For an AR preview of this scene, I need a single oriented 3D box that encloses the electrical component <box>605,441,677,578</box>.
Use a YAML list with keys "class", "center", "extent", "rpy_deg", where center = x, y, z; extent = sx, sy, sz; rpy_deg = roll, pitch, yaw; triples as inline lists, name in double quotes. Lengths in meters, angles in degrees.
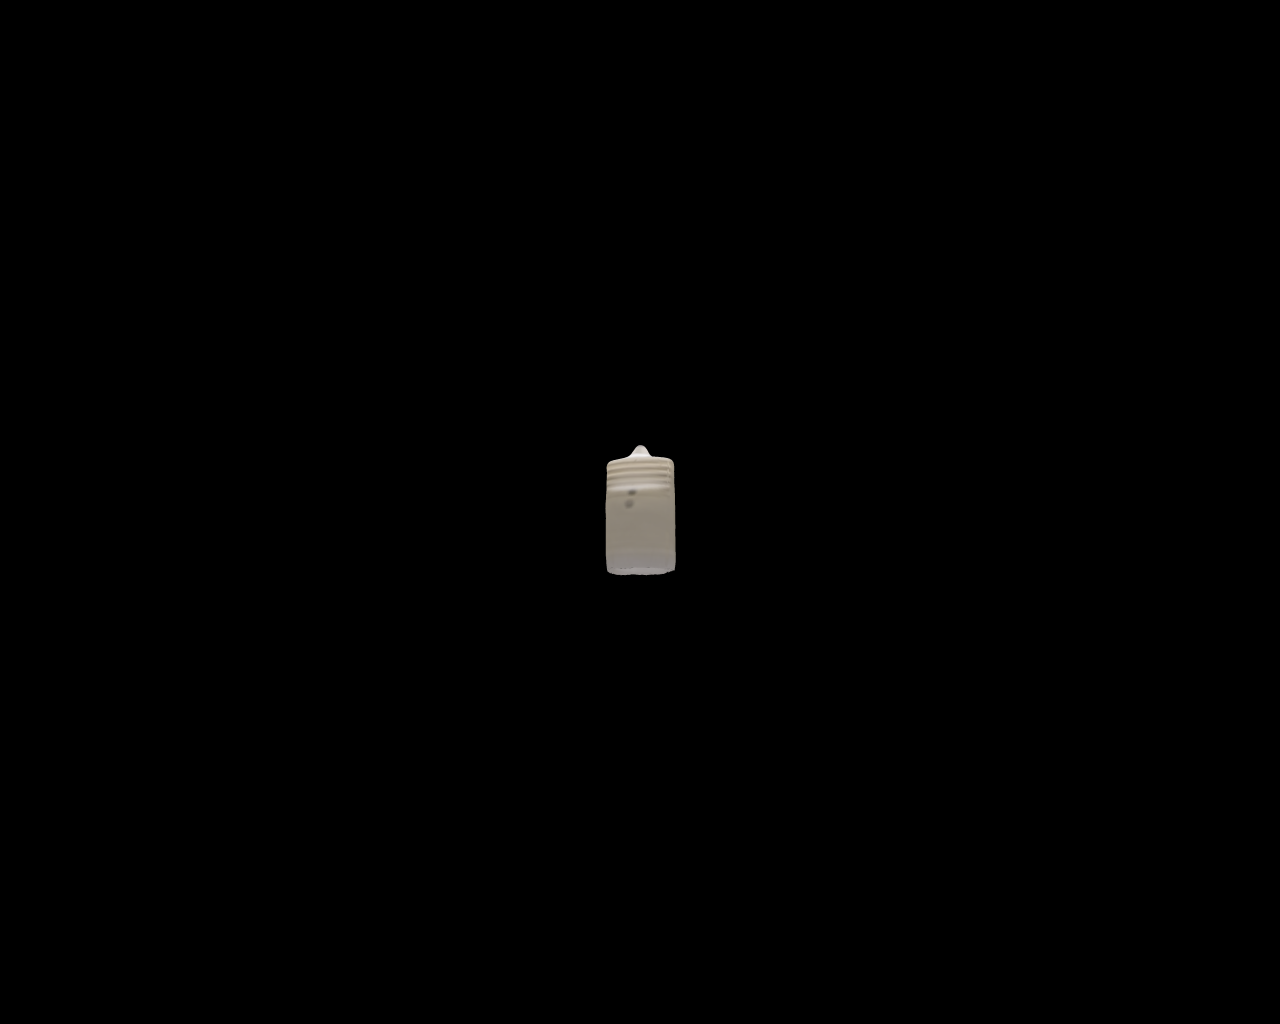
- class: "electrical component"
  center: [0.001, -0.003, 0.650]
  extent: [0.043, 0.081, 0.043]
  rpy_deg: [0, -9, 0]
